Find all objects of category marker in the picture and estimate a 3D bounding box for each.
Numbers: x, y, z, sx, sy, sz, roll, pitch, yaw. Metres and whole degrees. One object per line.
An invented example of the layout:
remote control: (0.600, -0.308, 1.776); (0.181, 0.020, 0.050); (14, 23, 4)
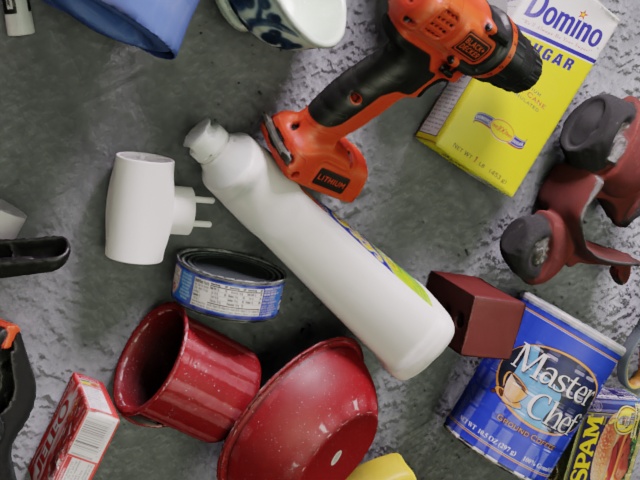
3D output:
marker: (-0.214, -0.201, 0.728); (0.020, 0.020, 0.121); (-11, 109, -19)

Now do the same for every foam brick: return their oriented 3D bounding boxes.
foam brick: (0.128, 0.064, 0.909); (0.051, 0.078, 0.053); (9, 101, -26)

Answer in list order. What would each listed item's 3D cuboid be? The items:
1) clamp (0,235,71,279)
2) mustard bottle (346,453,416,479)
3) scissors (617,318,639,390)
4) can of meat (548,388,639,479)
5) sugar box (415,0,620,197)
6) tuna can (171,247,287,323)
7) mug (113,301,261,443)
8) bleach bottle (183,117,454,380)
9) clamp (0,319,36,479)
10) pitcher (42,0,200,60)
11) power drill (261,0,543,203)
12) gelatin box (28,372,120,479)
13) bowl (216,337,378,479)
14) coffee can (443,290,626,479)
clamp: (-0.293, 0.006, 0.694); (0.210, 0.036, 0.164); (-28, 125, 17)
mustard bottle: (-0.009, 0.253, 0.916); (0.191, 0.058, 0.096); (-15, 126, -18)
scissors: (0.324, 0.054, 0.994); (0.096, 0.016, 0.202); (-12, 125, -28)
can of meat: (0.253, 0.187, 1.007); (0.083, 0.058, 0.102); (8, 102, -27)
sugar box: (0.165, -0.134, 0.886); (0.093, 0.048, 0.176); (31, 93, -26)
tuna can: (-0.070, 0.034, 0.816); (0.086, 0.086, 0.034); (7, 103, -24)
mug: (-0.108, 0.113, 0.828); (0.081, 0.093, 0.117); (31, 122, -31)
bleach bottle: (-0.005, 0.001, 0.823); (0.068, 0.103, 0.250); (-44, 116, 6)
clamp: (-0.260, 0.143, 0.777); (0.120, 0.039, 0.171); (5, 92, -53)
pitcher: (-0.103, -0.252, 0.686); (0.144, 0.149, 0.243); (28, 87, -40)
power drill: (0.062, -0.108, 0.793); (0.188, 0.057, 0.184); (-41, 147, 22)
gelatin box: (-0.189, 0.156, 0.809); (0.030, 0.073, 0.089); (25, 95, -25)
bowl: (-0.004, 0.157, 0.849); (0.161, 0.055, 0.162); (-35, 147, -28)
coffee can: (0.187, 0.129, 0.937); (0.102, 0.103, 0.140); (29, 93, -26)
